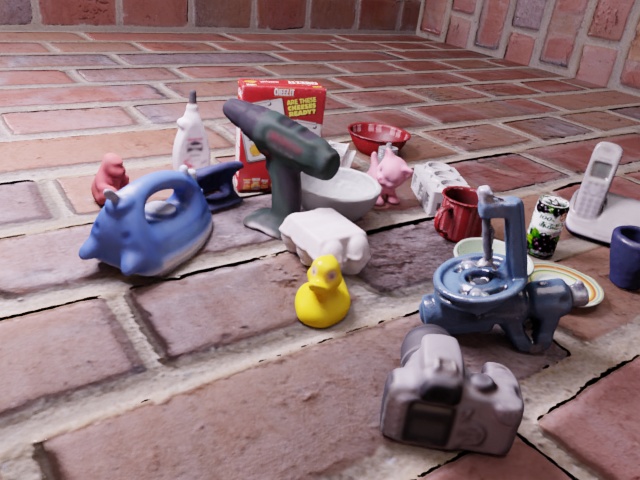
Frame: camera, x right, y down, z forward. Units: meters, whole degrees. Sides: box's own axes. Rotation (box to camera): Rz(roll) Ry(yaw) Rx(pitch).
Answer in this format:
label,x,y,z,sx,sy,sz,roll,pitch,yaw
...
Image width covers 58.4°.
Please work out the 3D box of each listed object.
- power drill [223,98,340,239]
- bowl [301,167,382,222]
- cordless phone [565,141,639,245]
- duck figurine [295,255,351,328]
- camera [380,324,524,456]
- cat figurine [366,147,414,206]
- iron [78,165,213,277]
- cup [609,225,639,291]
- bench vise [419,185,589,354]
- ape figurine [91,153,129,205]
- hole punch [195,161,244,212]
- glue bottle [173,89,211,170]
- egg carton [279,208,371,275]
label,x,y,z,sx,sy,sz,roll,pitch,yaw
power drill,-0.077,-0.117,0.978,0.229,0.208,0.076,20,31,24
bowl,0.028,-0.076,1.068,0.167,0.075,0.167,6,28,-3
cordless phone,0.564,-0.086,1.094,0.147,0.185,0.094,19,30,21
duck figurine,0.007,0.060,0.794,0.077,0.086,0.105,14,29,13
camera,0.143,0.150,0.639,0.143,0.101,0.137,8,28,2
cat figurine,0.134,-0.136,1.160,0.067,0.118,0.127,-6,30,-23
iron,-0.242,-0.047,0.879,0.118,0.141,0.259,17,29,18
cup,0.535,0.034,0.958,0.118,0.095,0.091,-1,29,-15
bench vise,0.248,0.034,0.757,0.208,0.220,0.121,-1,29,-14
ape figurine,-0.369,-0.109,1.018,0.076,0.092,0.078,17,29,19
hole punch,-0.208,-0.111,1.062,0.100,0.091,0.109,27,34,34
glue bottle,-0.261,-0.221,1.168,0.078,0.173,0.037,-15,35,-36
egg carton,0.008,0.003,0.919,0.107,0.069,0.149,-13,34,-33
